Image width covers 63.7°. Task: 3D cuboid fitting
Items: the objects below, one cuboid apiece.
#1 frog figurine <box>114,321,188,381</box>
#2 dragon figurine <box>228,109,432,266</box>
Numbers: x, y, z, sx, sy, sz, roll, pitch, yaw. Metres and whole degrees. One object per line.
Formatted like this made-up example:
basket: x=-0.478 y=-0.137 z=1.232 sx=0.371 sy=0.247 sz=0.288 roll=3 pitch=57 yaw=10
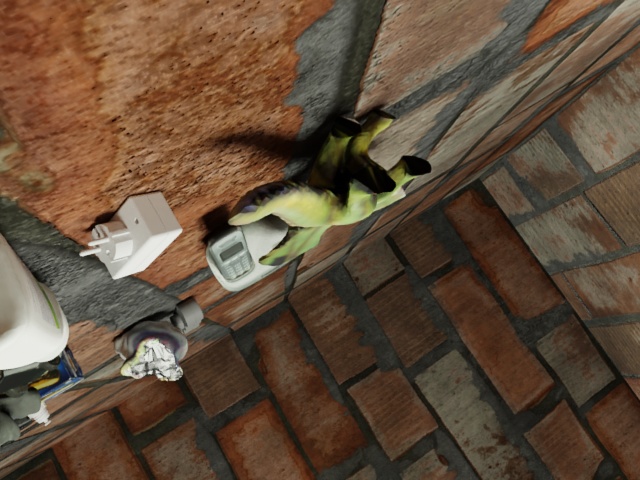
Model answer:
frog figurine: x=-0.347 y=0.209 z=1.055 sx=0.138 sy=0.121 sz=0.161 roll=-9 pitch=18 yaw=-22
dragon figurine: x=0.002 y=-0.033 z=0.654 sx=0.415 sy=0.123 sz=0.238 roll=-26 pitch=-21 yaw=-44
